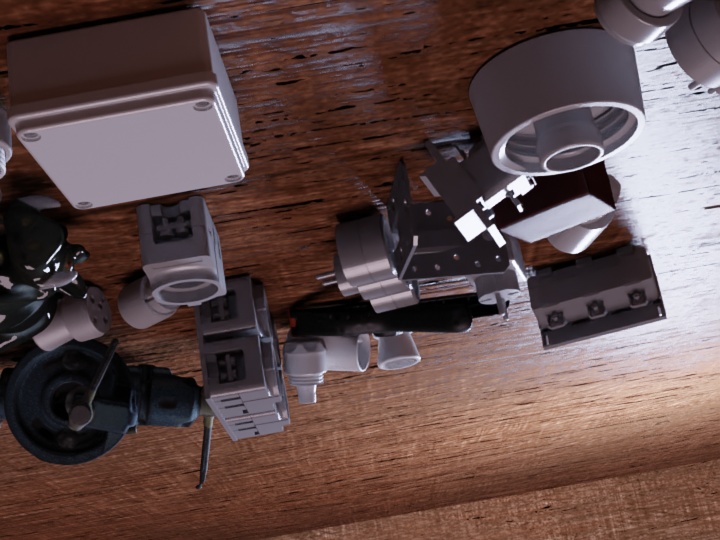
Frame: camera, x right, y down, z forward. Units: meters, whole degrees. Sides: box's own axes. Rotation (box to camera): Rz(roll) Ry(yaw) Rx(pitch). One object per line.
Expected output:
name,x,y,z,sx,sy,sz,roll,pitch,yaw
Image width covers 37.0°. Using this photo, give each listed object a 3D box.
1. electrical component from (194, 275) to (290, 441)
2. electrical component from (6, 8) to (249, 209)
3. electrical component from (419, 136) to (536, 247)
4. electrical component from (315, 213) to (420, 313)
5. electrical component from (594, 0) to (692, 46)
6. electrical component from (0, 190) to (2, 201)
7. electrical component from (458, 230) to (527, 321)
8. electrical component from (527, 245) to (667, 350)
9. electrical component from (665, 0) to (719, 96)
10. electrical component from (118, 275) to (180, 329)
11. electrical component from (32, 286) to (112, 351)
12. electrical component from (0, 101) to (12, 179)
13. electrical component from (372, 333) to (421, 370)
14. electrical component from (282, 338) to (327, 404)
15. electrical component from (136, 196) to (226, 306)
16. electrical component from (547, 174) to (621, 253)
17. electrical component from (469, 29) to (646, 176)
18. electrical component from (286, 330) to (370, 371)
electrical component,-0.107,0.086,1.006,0.060,0.105,0.186,-9,160,-2
electrical component,-0.125,-0.086,0.596,0.109,0.056,0.108,-10,160,0
electrical component,0.084,-0.061,0.751,0.064,0.081,0.042,-36,156,5
electrical component,0.000,0.000,0.900,0.074,0.052,0.138,-14,161,10
electrical component,0.157,-0.151,0.573,0.045,0.045,0.055,-1,159,-23
electrical component,-0.256,-0.040,0.680,0.062,0.043,0.043,-19,158,22
electrical component,0.118,0.006,0.938,0.047,0.076,0.066,-15,159,14
electrical component,0.231,0.024,1.059,0.121,0.078,0.063,-16,138,17
electrical component,0.237,-0.129,0.661,0.138,0.052,0.074,4,156,-33
electrical component,-0.167,0.021,0.893,0.078,0.040,0.040,-25,156,36
electrical component,-0.244,0.040,0.903,0.055,0.045,0.045,-15,160,13
electrical component,-0.216,-0.065,0.600,0.043,0.062,0.043,-9,160,-3
electrical component,0.036,0.070,1.105,0.045,0.055,0.045,-9,160,-3
electrical component,-0.053,0.098,1.048,0.043,0.062,0.043,-3,-176,0
electrical component,-0.132,-0.009,0.805,0.050,0.055,0.089,-9,160,-2
electrical component,0.182,-0.049,0.869,0.043,0.043,0.081,-6,160,-12
electrical component,0.128,-0.097,0.683,0.108,0.060,0.108,-9,160,-3
electrical component,-0.026,0.077,1.105,0.077,0.043,0.079,0,-173,19
